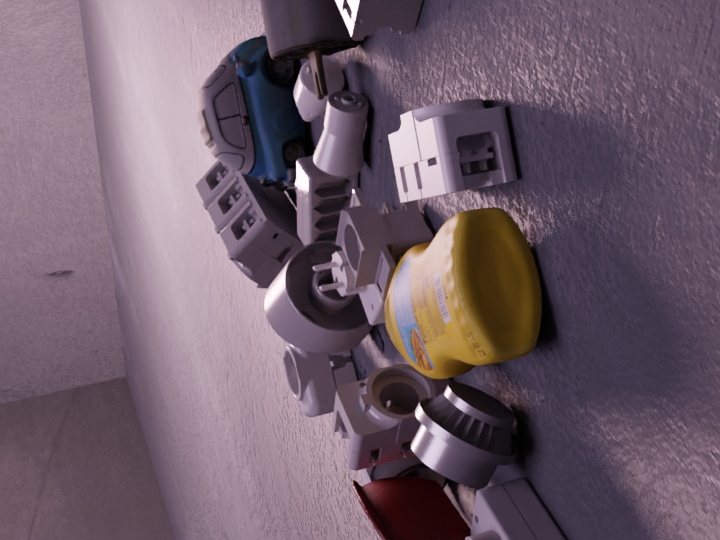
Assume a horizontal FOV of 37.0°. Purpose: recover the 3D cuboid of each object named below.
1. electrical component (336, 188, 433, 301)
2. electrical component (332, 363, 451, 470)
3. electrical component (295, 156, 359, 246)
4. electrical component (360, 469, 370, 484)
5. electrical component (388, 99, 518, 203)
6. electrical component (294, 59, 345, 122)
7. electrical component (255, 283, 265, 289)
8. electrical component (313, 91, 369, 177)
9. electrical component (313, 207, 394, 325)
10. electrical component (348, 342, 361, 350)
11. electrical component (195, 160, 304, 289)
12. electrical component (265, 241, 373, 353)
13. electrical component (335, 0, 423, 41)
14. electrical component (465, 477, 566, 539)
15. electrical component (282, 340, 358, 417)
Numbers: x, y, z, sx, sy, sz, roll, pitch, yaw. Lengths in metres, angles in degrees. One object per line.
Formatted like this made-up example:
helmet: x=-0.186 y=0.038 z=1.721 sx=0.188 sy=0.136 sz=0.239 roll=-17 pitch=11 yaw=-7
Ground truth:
electrical component: x=0.020 y=-0.022 z=0.825 sx=0.042 sy=0.064 sz=0.081 roll=100 pitch=152 yaw=-52
electrical component: x=0.029 y=0.111 z=0.839 sx=0.055 sy=0.089 sz=0.050 roll=98 pitch=154 yaw=-45
electrical component: x=-0.037 y=-0.071 z=0.994 sx=0.075 sy=0.047 sz=0.083 roll=-123 pitch=28 yaw=-49
electrical component: x=0.028 y=0.197 z=0.970 sx=0.043 sy=0.043 sz=0.081 roll=108 pitch=146 yaw=-57
electrical component: x=0.058 y=-0.078 z=0.698 sx=0.089 sy=0.050 sz=0.055 roll=178 pitch=81 yaw=-72
electrical component: x=-0.040 y=-0.156 z=0.962 sx=0.078 sy=0.040 sz=0.040 roll=123 pitch=133 yaw=-65
electrical component: x=-0.105 y=-0.027 z=1.232 sx=0.079 sy=0.044 sz=0.077 roll=130 pitch=126 yaw=-67
electrical component: x=-0.014 y=-0.118 z=0.909 sx=0.044 sy=0.044 sz=0.065 roll=-119 pitch=29 yaw=-42
electrical component: x=0.000 y=0.000 z=0.880 sx=0.047 sy=0.076 sz=0.083 roll=114 pitch=141 yaw=-61
electrical component: x=-0.009 y=0.047 z=0.999 sx=0.046 sy=0.040 sz=0.040 roll=123 pitch=133 yaw=-58
electrical component: x=-0.110 y=-0.049 z=1.135 sx=0.061 sy=0.089 sz=0.150 roll=-47 pitch=40 yaw=11
electrical component: x=-0.030 y=0.024 z=0.953 sx=0.064 sy=0.099 sz=0.099 roll=122 pitch=134 yaw=-56
electrical component: x=0.014 y=-0.213 z=0.747 sx=0.089 sy=0.050 sz=0.055 roll=107 pitch=147 yaw=-56
electrical component: x=0.093 y=0.191 z=0.717 sx=0.083 sy=0.076 sz=0.047 roll=-122 pitch=27 yaw=-48
electrical component: x=-0.042 y=0.099 z=1.095 sx=0.054 sy=0.059 sz=0.095 roll=146 pitch=112 yaw=-71
